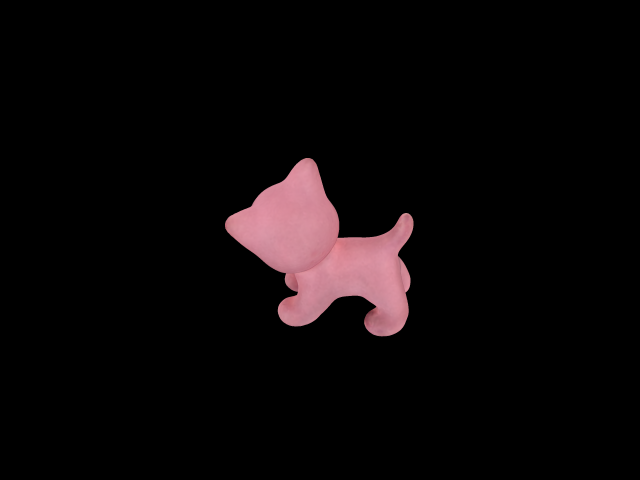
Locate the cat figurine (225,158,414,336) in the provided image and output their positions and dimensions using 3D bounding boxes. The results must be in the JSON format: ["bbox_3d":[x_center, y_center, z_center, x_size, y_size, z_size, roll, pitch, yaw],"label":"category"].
[{"bbox_3d":[0.004,0.001,0.400,0.127,0.118,0.067,3,37,4],"label":"cat figurine"}]
